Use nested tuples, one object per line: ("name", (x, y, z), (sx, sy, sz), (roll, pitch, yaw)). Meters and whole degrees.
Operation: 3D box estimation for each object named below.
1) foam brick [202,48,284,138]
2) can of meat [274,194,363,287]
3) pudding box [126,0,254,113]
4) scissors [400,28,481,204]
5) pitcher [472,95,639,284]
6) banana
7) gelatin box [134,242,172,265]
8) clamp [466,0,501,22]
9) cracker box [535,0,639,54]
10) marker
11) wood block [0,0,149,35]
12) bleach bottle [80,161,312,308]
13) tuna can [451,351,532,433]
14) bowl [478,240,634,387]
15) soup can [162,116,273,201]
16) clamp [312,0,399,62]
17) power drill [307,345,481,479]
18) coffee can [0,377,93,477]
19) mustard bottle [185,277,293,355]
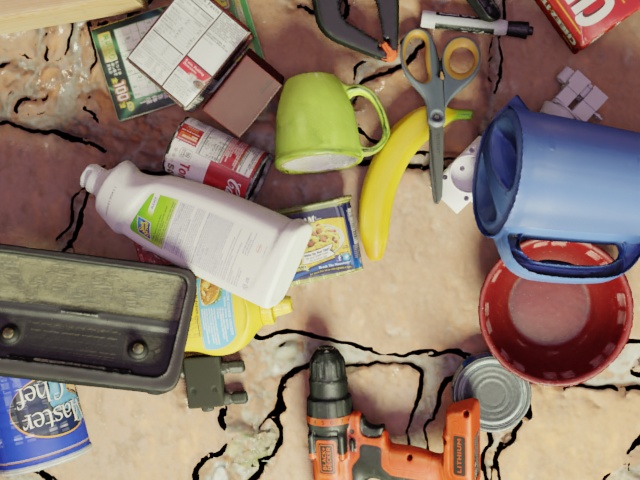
("foam brick", (-0.082, -0.159, 1.157), (0.053, 0.051, 0.078), (39, 103, -11))
("can of meat", (-0.008, 0.001, 1.162), (0.102, 0.057, 0.084), (-11, 93, 6))
("pudding box", (-0.141, -0.210, 1.160), (0.090, 0.039, 0.113), (41, 94, 2))
("scissors", (0.140, -0.139, 1.133), (0.096, 0.016, 0.202), (-13, 71, -5))
("pitcher", (0.284, -0.044, 1.077), (0.242, 0.145, 0.149), (7, 117, -11))
("banana", (0.087, -0.074, 1.160), (0.069, 0.037, 0.198), (33, 95, 5))
("gelatin box", (-0.175, -0.017, 1.189), (0.073, 0.030, 0.089), (-18, 91, 6))
("clamp", (0.139, -0.319, 1.115), (0.171, 0.039, 0.120), (38, 128, 16))
("cracker box", (0.311, -0.325, 1.113), (0.214, 0.072, 0.164), (-35, 88, 6))
("marker", (0.170, -0.233, 1.155), (0.121, 0.020, 0.020), (8, 93, 5))
("wood block", (-0.302, -0.284, 1.161), (0.206, 0.090, 0.091), (-9, 92, 5))
("bleach bottle", (-0.140, -0.024, 1.129), (0.251, 0.068, 0.103), (26, 103, 13))
("tuna can", (0.186, 0.165, 1.163), (0.086, 0.033, 0.086), (0, 92, 5))
("bowl", (0.249, 0.073, 1.142), (0.162, 0.055, 0.162), (0, 93, 5))
("soup can", (-0.112, -0.084, 1.162), (0.102, 0.068, 0.068), (26, 94, 4))
("clamp", (0.029, -0.289, 1.157), (0.164, 0.036, 0.210), (-41, 85, 6))
("power drill", (0.077, 0.205, 1.147), (0.188, 0.057, 0.184), (-1, 99, 19))
("coffee can", (-0.318, 0.176, 1.174), (0.103, 0.103, 0.140), (-14, 91, 5))
("mustard bottle", (-0.126, 0.080, 1.175), (0.191, 0.058, 0.096), (-6, 92, 6))
